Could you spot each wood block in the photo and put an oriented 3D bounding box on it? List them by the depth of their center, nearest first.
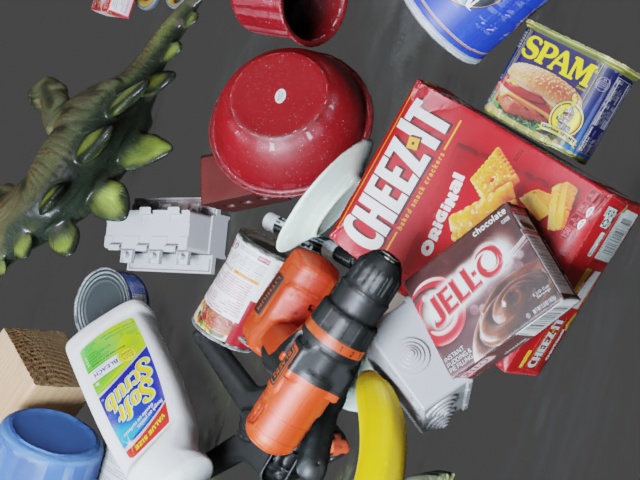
[{"bbox_3d":[-0.353,0.205,1.197,0.206,0.090,0.091,-52,57,18],"label":"wood block"}]

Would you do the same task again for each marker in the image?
[{"bbox_3d":[-0.007,0.001,1.020,0.121,0.020,0.020,25,97,37],"label":"marker"}]

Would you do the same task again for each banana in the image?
[{"bbox_3d":[0.034,0.178,0.821,0.070,0.037,0.197,-6,45,31],"label":"banana"}]

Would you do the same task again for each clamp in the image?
[{"bbox_3d":[-0.003,0.142,0.929,0.120,0.039,0.171,-34,28,55],"label":"clamp"},{"bbox_3d":[-0.065,0.186,1.020,0.210,0.036,0.164,15,91,39],"label":"clamp"}]

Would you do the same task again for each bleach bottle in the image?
[{"bbox_3d":[-0.161,0.168,1.028,0.102,0.068,0.251,-33,45,-8],"label":"bleach bottle"}]

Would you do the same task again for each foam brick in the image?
[{"bbox_3d":[-0.073,-0.061,1.060,0.078,0.052,0.051,-10,76,36],"label":"foam brick"}]

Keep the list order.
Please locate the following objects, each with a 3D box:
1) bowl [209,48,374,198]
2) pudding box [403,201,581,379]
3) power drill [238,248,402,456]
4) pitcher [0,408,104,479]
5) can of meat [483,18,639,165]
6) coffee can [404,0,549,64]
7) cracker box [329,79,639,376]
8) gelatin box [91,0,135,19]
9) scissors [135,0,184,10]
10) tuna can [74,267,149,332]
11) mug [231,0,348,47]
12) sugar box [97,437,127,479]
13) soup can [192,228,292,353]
[{"bbox_3d":[-0.033,-0.122,0.997,0.162,0.055,0.162,-4,67,10],"label":"bowl"},{"bbox_3d":[0.128,0.040,0.810,0.114,0.039,0.090,-40,60,26],"label":"pudding box"},{"bbox_3d":[-0.006,0.068,0.891,0.184,0.057,0.188,-55,14,8],"label":"power drill"},{"bbox_3d":[-0.318,0.297,1.107,0.145,0.149,0.243,-124,53,-66],"label":"pitcher"},{"bbox_3d":[0.195,-0.121,0.871,0.102,0.057,0.084,36,105,34],"label":"can of meat"},{"bbox_3d":[0.149,-0.230,0.886,0.140,0.102,0.103,-40,61,30],"label":"coffee can"},{"bbox_3d":[0.130,-0.014,0.889,0.214,0.072,0.164,38,104,34],"label":"cracker box"},{"bbox_3d":[-0.226,-0.298,1.210,0.073,0.030,0.089,27,100,60],"label":"gelatin box"},{"bbox_3d":[-0.179,-0.346,1.209,0.096,0.016,0.202,-19,71,33],"label":"scissors"},{"bbox_3d":[-0.226,0.074,1.160,0.086,0.033,0.086,-7,78,35],"label":"tuna can"},{"bbox_3d":[-0.026,-0.248,1.043,0.082,0.093,0.117,18,62,42],"label":"mug"},{"bbox_3d":[-0.201,0.288,1.085,0.093,0.048,0.176,10,90,59],"label":"sugar box"},{"bbox_3d":[-0.071,0.048,1.030,0.069,0.068,0.102,36,103,35],"label":"soup can"}]
